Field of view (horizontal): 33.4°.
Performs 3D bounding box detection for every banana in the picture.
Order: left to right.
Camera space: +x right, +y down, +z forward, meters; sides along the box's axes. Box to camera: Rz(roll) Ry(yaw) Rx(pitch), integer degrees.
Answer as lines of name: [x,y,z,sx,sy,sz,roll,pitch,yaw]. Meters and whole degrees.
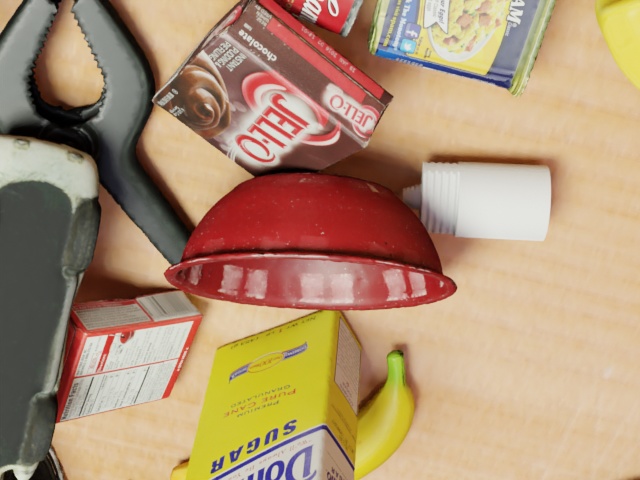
banana: [-0.009,0.142,0.720,0.198,0.037,0.069,-31,95,19]

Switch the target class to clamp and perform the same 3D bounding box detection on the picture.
clamp: [-0.152,-0.053,0.608,0.164,0.036,0.210,-7,119,-7]

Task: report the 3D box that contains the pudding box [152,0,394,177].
pudding box: [-0.028,-0.074,0.559,0.090,0.039,0.114,37,158,-15]

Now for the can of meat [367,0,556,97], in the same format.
can of meat: [0.075,-0.133,0.541,0.084,0.057,0.102,14,120,-1]

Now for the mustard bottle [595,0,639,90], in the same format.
mustard bottle: [0.225,-0.063,0.567,0.096,0.058,0.191,-23,116,18]

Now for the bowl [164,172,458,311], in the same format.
bowl: [-0.004,0.001,0.596,0.162,0.162,0.055,2,78,3]

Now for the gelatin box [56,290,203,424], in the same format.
gelatin box: [-0.125,0.071,0.663,0.089,0.030,0.073,-6,131,-42]

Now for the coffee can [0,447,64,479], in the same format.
coffee can: [-0.258,0.190,0.727,0.140,0.102,0.103,-10,119,10]

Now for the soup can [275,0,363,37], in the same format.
soup can: [-0.023,-0.151,0.530,0.102,0.068,0.069,20,120,-6]

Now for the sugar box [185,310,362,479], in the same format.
sugar box: [-0.027,0.117,0.624,0.093,0.176,0.048,-22,116,17]
